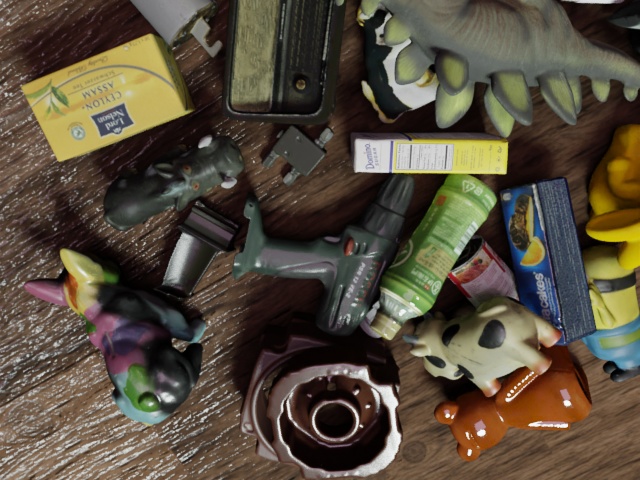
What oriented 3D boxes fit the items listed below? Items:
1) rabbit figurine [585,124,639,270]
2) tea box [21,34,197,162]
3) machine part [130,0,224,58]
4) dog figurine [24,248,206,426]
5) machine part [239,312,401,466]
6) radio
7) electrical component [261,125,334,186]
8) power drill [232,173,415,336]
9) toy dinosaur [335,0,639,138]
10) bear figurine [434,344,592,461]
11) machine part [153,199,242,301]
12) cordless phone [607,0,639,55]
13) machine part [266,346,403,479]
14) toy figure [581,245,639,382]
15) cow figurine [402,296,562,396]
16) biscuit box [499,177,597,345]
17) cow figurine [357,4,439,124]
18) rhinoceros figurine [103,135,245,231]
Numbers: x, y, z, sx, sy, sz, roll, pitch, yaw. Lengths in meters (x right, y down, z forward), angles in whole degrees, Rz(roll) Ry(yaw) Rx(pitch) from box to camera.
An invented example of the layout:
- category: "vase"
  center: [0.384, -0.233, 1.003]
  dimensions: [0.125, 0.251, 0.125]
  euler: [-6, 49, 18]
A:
- category: "rabbit figurine"
  center: [0.389, -0.050, 0.628]
  dimensions: [0.122, 0.173, 0.162]
  euler: [41, 98, -15]
- category: "tea box"
  center: [-0.250, -0.170, 0.649]
  dimensions: [0.170, 0.068, 0.098]
  euler: [-21, 104, 5]
- category: "machine part"
  center: [-0.198, -0.308, 0.605]
  dimensions: [0.079, 0.079, 0.243]
  euler: [-39, 103, 10]
- category: "dog figurine"
  center: [-0.262, 0.109, 0.679]
  dimensions: [0.108, 0.192, 0.219]
  euler: [-40, 118, 17]
- category: "machine part"
  center: [-0.001, 0.216, 0.750]
  dimensions: [0.201, 0.087, 0.201]
  euler: [16, 104, -4]
- category: "radio"
  center: [-0.036, -0.249, 0.622]
  dimensions: [0.131, 0.073, 0.229]
  euler: [7, 106, -1]
- category: "electrical component"
  center: [-0.028, -0.116, 0.685]
  dimensions: [0.063, 0.021, 0.094]
  euler: [41, 110, -11]
- category: "power drill"
  center: [-0.001, -0.002, 0.696]
  dimensions: [0.207, 0.086, 0.231]
  euler: [14, 98, -11]
- category: "toy dinosaur"
  center: [0.204, -0.214, 0.573]
  dimensions: [0.471, 0.105, 0.198]
  euler: [4, 91, -12]
- category: "bear figurine"
  center: [0.267, 0.220, 0.750]
  dimensions: [0.196, 0.132, 0.120]
  euler: [-29, 104, 27]
- category: "machine part"
  center: [-0.166, 0.021, 0.720]
  dimensions: [0.084, 0.039, 0.139]
  euler: [31, 102, -14]
- category: "cordless phone"
  center: [0.421, -0.205, 0.594]
  dimensions: [0.089, 0.147, 0.184]
  euler: [-36, 101, 17]
- category: "machine part"
  center: [0.018, 0.218, 0.678]
  dimensions: [0.179, 0.056, 0.179]
  euler: [0, 105, 1]
- category: "toy figure"
  center: [0.385, 0.094, 0.717]
  dimensions: [0.089, 0.082, 0.180]
  euler: [-27, 97, -12]
- category: "cow figurine"
  center: [0.192, 0.131, 0.688]
  dimensions: [0.127, 0.085, 0.195]
  euler: [44, 145, 5]
- category: "biscuit box"
  center: [0.284, 0.027, 0.672]
  dimensions: [0.063, 0.059, 0.202]
  euler: [-11, 90, -28]
- category: "cow figurine"
  center: [0.082, -0.228, 0.634]
  dimensions: [0.098, 0.068, 0.167]
  euler: [-22, 104, 12]
- category: "rhinoceros figurine"
  center: [-0.181, -0.074, 0.655]
  dimensions: [0.190, 0.112, 0.073]
  euler: [-21, 103, 14]
